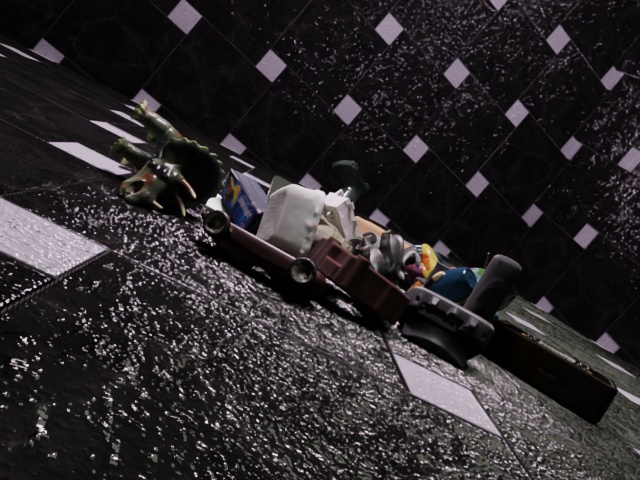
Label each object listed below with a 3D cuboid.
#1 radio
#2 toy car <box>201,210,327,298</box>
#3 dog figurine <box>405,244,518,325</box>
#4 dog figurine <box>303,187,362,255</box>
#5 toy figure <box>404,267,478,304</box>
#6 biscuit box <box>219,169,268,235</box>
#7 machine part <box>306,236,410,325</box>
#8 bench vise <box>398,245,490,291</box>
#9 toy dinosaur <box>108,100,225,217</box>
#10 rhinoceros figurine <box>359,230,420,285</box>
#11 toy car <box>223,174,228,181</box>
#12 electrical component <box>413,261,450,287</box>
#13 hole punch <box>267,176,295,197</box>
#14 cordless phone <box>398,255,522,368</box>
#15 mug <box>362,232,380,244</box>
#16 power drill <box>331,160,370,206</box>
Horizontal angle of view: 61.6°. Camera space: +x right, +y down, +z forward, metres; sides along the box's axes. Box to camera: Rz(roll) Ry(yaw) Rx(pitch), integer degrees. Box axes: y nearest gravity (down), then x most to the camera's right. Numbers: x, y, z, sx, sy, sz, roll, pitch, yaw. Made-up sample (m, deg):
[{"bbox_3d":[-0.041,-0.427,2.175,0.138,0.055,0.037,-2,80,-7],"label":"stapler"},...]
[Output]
[{"bbox_3d":[0.427,0.237,1.009,0.230,0.073,0.131,32,9,28],"label":"radio"},{"bbox_3d":[-0.083,0.022,0.749,0.202,0.053,0.089,28,-8,9],"label":"toy car"},{"bbox_3d":[0.257,0.080,1.057,0.108,0.191,0.219,-27,59,-28],"label":"dog figurine"},{"bbox_3d":[-0.004,0.000,1.080,0.190,0.121,0.172,40,4,-31],"label":"dog figurine"},{"bbox_3d":[0.195,0.095,0.927,0.058,0.154,0.064,-8,74,-55],"label":"toy figure"},{"bbox_3d":[-0.135,-0.065,1.021,0.062,0.059,0.203,24,16,-32],"label":"biscuit box"},{"bbox_3d":[0.059,0.061,0.840,0.179,0.056,0.179,36,-3,2],"label":"machine part"},{"bbox_3d":[0.265,0.070,1.256,0.224,0.128,0.241,-2,17,5],"label":"bench vise"},{"bbox_3d":[-0.259,-0.133,0.974,0.192,0.131,0.405,39,2,-7],"label":"toy dinosaur"},{"bbox_3d":[0.119,0.041,1.002,0.073,0.112,0.190,-21,0,44],"label":"rhinoceros figurine"},{"bbox_3d":[-0.191,-0.111,1.236,0.073,0.056,0.202,32,2,-17],"label":"toy car"},{"bbox_3d":[0.206,0.099,0.991,0.047,0.119,0.075,19,9,-47],"label":"electrical component"},{"bbox_3d":[-0.091,-0.067,1.240,0.142,0.092,0.116,31,43,-19],"label":"hole punch"},{"bbox_3d":[0.219,0.091,0.848,0.147,0.184,0.089,29,12,8],"label":"cordless phone"},{"bbox_3d":[0.149,0.042,1.321,0.107,0.081,0.110,34,-3,-38],"label":"mug"},{"bbox_3d":[0.031,-0.085,1.218,0.086,0.207,0.231,-8,-45,34],"label":"power drill"}]
